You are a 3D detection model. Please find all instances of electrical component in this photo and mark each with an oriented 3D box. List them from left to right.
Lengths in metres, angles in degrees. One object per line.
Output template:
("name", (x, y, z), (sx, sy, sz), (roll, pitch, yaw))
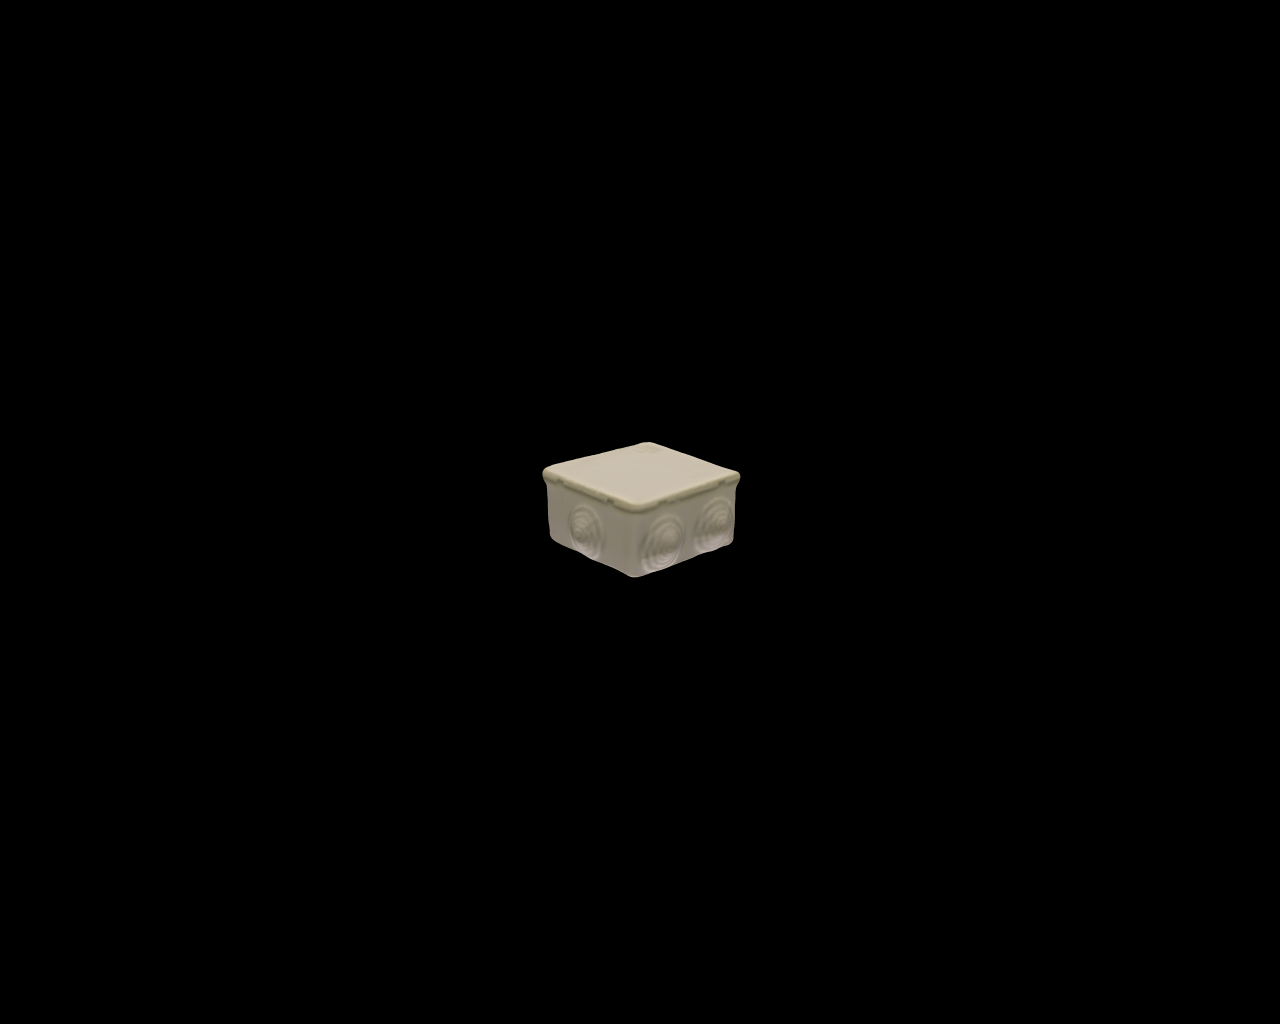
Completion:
("electrical component", (0.001, -0.003, 0.650), (0.100, 0.048, 0.100), (-17, 27, -38))
